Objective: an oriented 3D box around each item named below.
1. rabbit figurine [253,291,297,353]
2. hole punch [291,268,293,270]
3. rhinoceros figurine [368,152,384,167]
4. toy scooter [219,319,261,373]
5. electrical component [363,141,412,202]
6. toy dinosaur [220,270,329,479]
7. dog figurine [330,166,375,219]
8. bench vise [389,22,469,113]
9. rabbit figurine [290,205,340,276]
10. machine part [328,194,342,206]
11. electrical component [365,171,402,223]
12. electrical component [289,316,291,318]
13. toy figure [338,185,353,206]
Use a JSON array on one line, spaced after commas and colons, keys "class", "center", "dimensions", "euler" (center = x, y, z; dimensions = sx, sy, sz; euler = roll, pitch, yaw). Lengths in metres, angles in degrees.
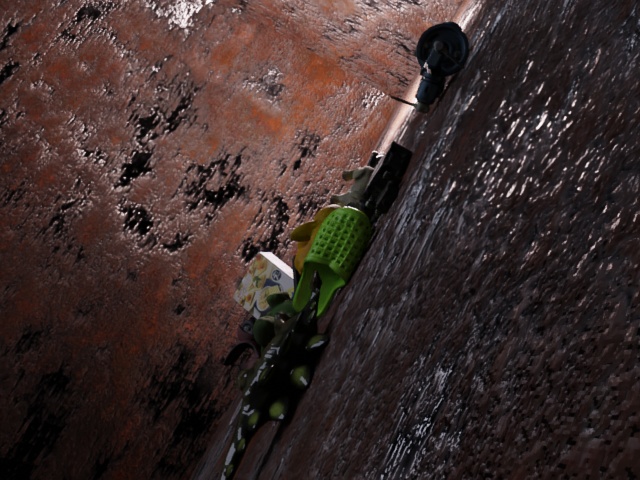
[{"class": "rabbit figurine", "center": [-0.103, 0.208, 1.264], "dimensions": [0.170, 0.121, 0.159], "euler": [-18, -64, -59]}, {"class": "hole punch", "center": [-0.060, 0.141, 1.557], "dimensions": [0.092, 0.142, 0.116], "euler": [-56, -8, 16]}, {"class": "rhinoceros figurine", "center": [0.163, -0.185, 1.520], "dimensions": [0.190, 0.073, 0.112], "euler": [-65, -6, -49]}, {"class": "toy scooter", "center": [-0.179, 0.303, 1.346], "dimensions": [0.135, 0.184, 0.075], "euler": [-37, -23, 5]}, {"class": "electrical component", "center": [0.164, -0.165, 1.281], "dimensions": [0.115, 0.058, 0.134], "euler": [-56, 4, 40]}, {"class": "toy dinosaur", "center": [-0.084, 0.251, 0.960], "dimensions": [0.471, 0.105, 0.198], "euler": [-66, 8, -26]}, {"class": "dog figurine", "center": [0.118, -0.108, 1.340], "dimensions": [0.172, 0.121, 0.191], "euler": [-64, 16, 8]}, {"class": "bench vise", "center": [0.268, -0.407, 1.253], "dimensions": [0.223, 0.129, 0.240], "euler": [-58, -5, 15]}, {"class": "rabbit figurine", "center": [-0.003, -0.004, 1.260], "dimensions": [0.162, 0.122, 0.173], "euler": [-1, -63, -58]}, {"class": "machine part", "center": [0.057, -0.066, 1.694], "dimensions": [0.179, 0.056, 0.179], "euler": [-44, -21, -22]}, {"class": "electrical component", "center": [0.136, -0.096, 1.155], "dimensions": [0.102, 0.045, 0.078], "euler": [-59, 1, 34]}, {"class": "electrical component", "center": [-0.066, 0.233, 1.168], "dimensions": [0.119, 0.075, 0.048], "euler": [-64, 3, -15]}, {"class": "toy figure", "center": [0.102, -0.110, 1.567], "dimensions": [0.082, 0.089, 0.180], "euler": [114, 180, -48]}]
